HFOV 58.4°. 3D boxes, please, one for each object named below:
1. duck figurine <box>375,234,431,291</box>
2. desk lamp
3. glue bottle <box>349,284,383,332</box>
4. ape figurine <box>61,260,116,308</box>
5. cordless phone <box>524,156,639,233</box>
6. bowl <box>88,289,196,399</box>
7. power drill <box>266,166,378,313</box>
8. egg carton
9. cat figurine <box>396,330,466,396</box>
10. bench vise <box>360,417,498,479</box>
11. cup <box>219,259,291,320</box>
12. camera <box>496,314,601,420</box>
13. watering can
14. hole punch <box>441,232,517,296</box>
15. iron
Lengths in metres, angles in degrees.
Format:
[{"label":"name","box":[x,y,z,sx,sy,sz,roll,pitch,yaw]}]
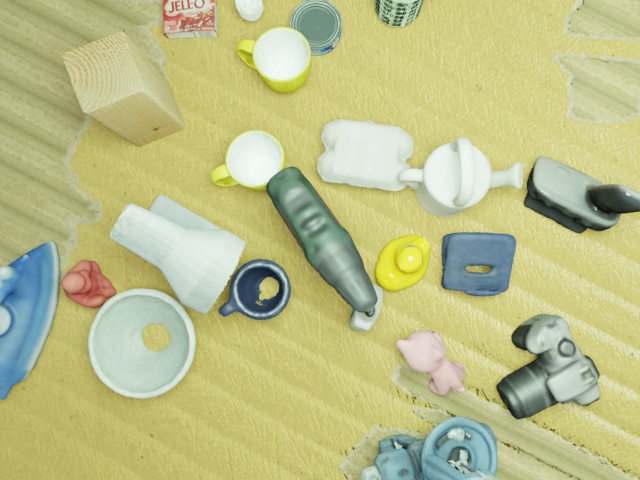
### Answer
[{"label":"duck figurine","box":[0.133,0.035,0.897,0.077,0.086,0.104,44,89,4]},{"label":"desk lamp","box":[-0.206,0.014,0.843,0.203,0.213,0.118,30,88,3]},{"label":"glue bottle","box":[0.070,0.103,0.851,0.037,0.173,0.078,19,87,3]},{"label":"ape figurine","box":[-0.375,0.070,0.904,0.076,0.092,0.078,1,86,2]},{"label":"cordless phone","box":[0.395,-0.076,0.848,0.147,0.185,0.094,24,87,3]},{"label":"bowl","box":[-0.270,0.160,0.905,0.167,0.075,0.167,0,86,1]},{"label":"power drill","box":[0.008,0.003,0.841,0.075,0.208,0.229,-35,86,-1]},{"label":"egg carton","box":[0.073,-0.137,0.917,0.150,0.069,0.107,7,87,2]},{"label":"cat figurine","box":[0.173,0.184,0.871,0.067,0.118,0.128,-42,86,-1]},{"label":"bench vise","box":[0.170,0.336,0.811,0.207,0.220,0.121,-30,86,0]},{"label":"cup","box":[-0.099,0.084,0.895,0.118,0.095,0.092,-31,86,-1]},{"label":"camera","box":[0.338,0.204,0.875,0.137,0.101,0.143,-28,86,0]},{"label":"watering can","box":[0.208,-0.096,0.849,0.173,0.194,0.101,-21,86,0]},{"label":"hole punch","box":[0.246,0.037,0.892,0.108,0.091,0.101,2,86,2]},{"label":"iron","box":[-0.495,0.116,0.879,0.118,0.141,0.258,22,87,3]}]
